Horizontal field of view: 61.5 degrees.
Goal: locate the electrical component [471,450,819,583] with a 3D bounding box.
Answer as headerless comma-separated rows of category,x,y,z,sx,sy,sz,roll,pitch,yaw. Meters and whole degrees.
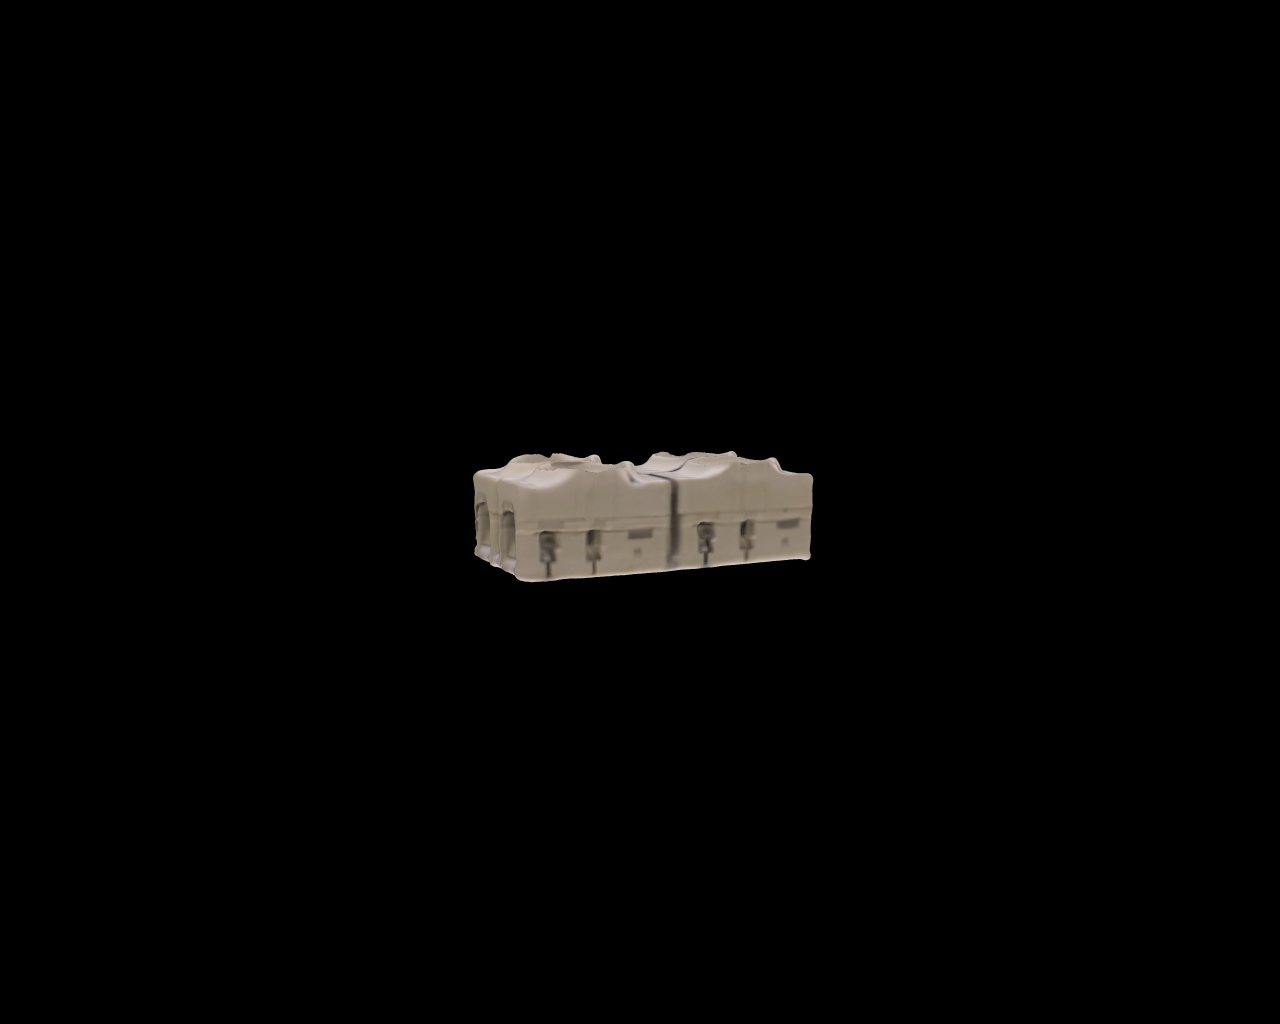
electrical component,0.001,-0.003,0.650,0.186,0.060,0.105,-3,8,-22
